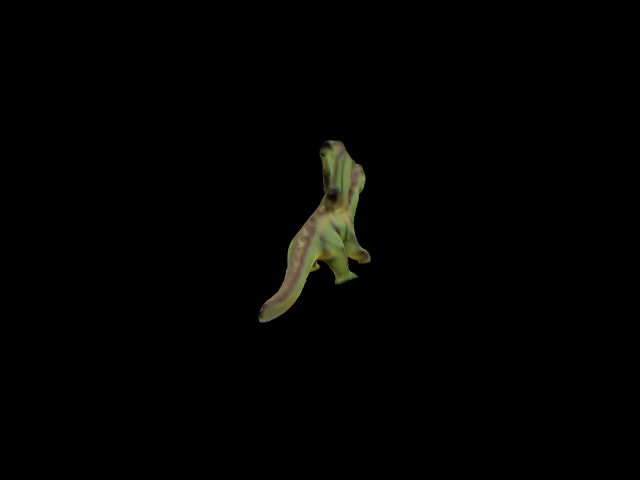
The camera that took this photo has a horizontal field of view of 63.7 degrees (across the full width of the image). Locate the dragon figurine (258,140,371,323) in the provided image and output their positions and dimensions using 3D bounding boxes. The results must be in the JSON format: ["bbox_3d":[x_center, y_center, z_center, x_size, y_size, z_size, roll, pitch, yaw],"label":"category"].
[{"bbox_3d":[0.003,-0.043,0.850,0.122,0.240,0.415,4,14,19],"label":"dragon figurine"}]
